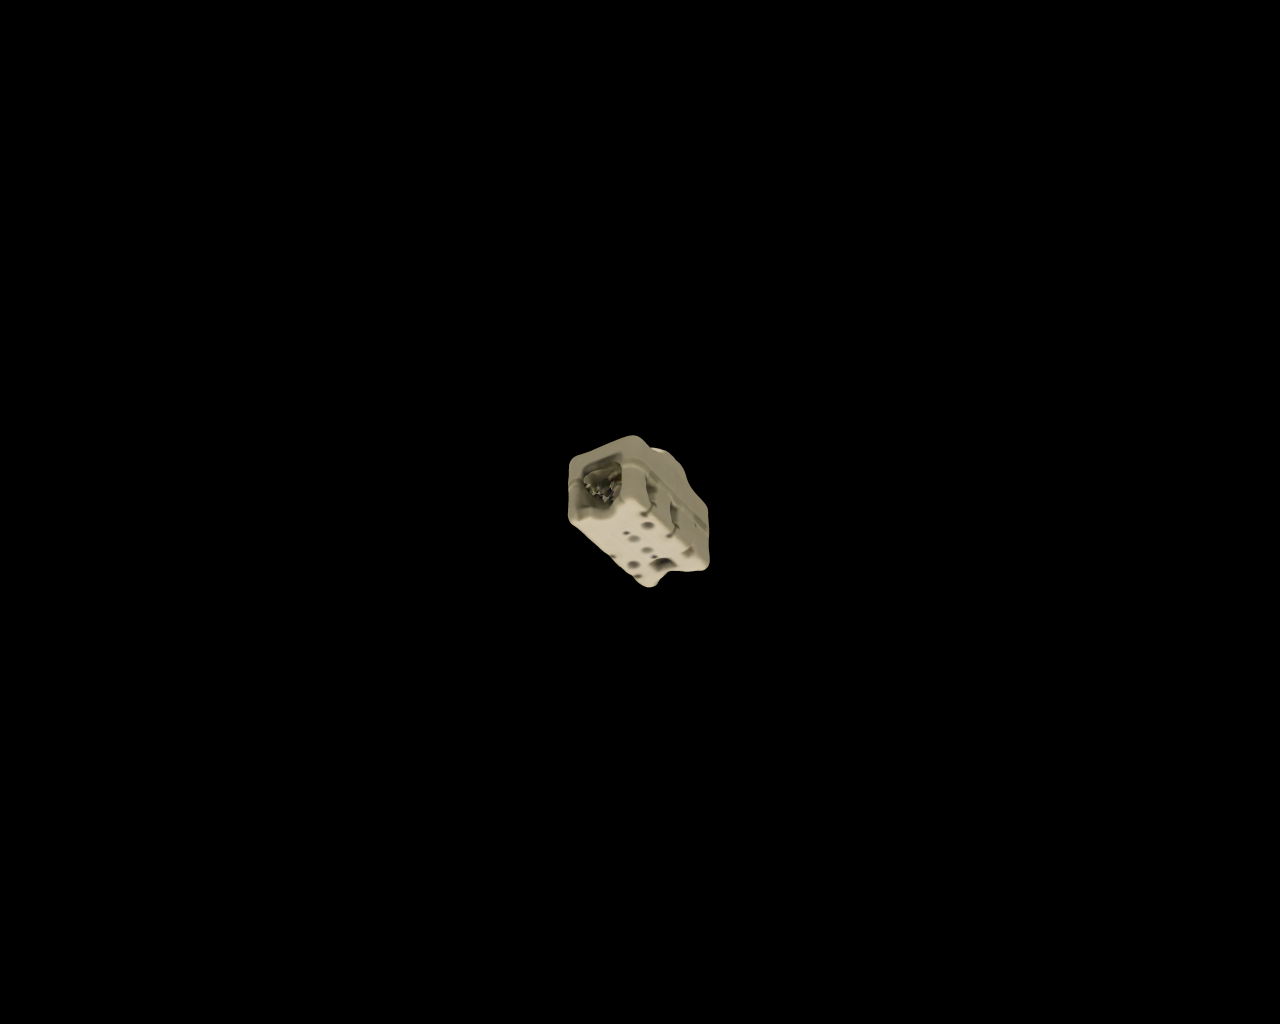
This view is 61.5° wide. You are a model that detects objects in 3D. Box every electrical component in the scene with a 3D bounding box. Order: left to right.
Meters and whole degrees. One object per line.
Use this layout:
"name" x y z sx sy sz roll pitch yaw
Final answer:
"electrical component" 0.001 -0.003 0.650 0.050 0.056 0.089 -20 -40 25
